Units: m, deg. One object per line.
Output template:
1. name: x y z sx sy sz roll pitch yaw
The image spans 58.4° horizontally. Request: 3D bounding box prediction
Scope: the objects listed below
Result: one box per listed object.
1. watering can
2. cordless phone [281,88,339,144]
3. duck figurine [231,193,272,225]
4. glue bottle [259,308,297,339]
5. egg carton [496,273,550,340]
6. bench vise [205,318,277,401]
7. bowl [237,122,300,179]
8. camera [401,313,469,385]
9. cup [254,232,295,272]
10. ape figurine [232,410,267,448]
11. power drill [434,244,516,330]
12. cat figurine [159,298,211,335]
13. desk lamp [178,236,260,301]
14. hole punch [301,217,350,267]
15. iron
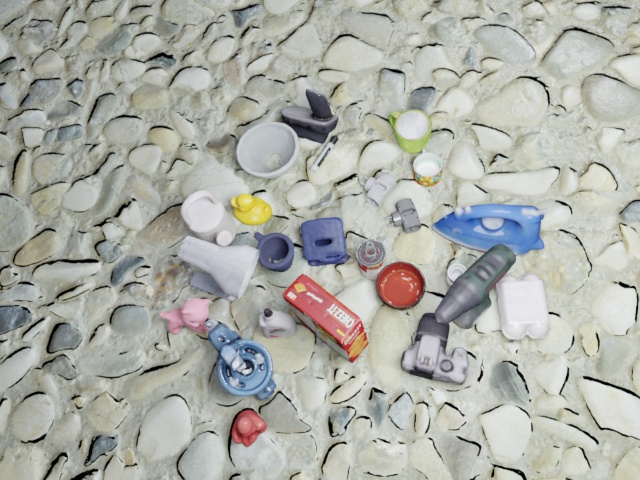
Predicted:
1. watering can: -0.270 -0.054 1.391 0.172 0.194 0.101 25 73 18
2. cordless phone: -0.034 -0.345 1.486 0.147 0.185 0.094 13 69 14
3. duck figurine: -0.177 -0.086 1.451 0.104 0.086 0.077 10 69 13
4. glue bottle: -0.102 0.181 1.277 0.078 0.173 0.037 -12 66 4
5. egg carton: 0.448 0.147 1.267 0.107 0.069 0.150 -5 66 7
6. bench vise: -0.195 0.254 1.234 0.207 0.220 0.121 27 73 18
7. bowl: -0.130 -0.224 1.509 0.167 0.075 0.167 -3 67 7
8. camera: 0.256 0.232 1.242 0.143 0.101 0.137 11 69 13
9. cup: -0.110 0.033 1.385 0.117 0.095 0.092 38 77 21
10. ape figurine: -0.157 0.403 1.234 0.077 0.092 0.076 -9 66 5
11. power drill: 0.323 0.117 1.222 0.075 0.209 0.230 40 78 22
12. cat figurine: -0.310 0.174 1.341 0.127 0.118 0.067 -6 66 6
13. desk lamp: -0.229 0.067 1.322 0.202 0.214 0.118 17 70 15
14. hole punch: 0.013 0.005 1.381 0.108 0.091 0.101 -8 66 5
15. iron: 0.390 -0.046 1.319 0.258 0.141 0.118 4 68 10
